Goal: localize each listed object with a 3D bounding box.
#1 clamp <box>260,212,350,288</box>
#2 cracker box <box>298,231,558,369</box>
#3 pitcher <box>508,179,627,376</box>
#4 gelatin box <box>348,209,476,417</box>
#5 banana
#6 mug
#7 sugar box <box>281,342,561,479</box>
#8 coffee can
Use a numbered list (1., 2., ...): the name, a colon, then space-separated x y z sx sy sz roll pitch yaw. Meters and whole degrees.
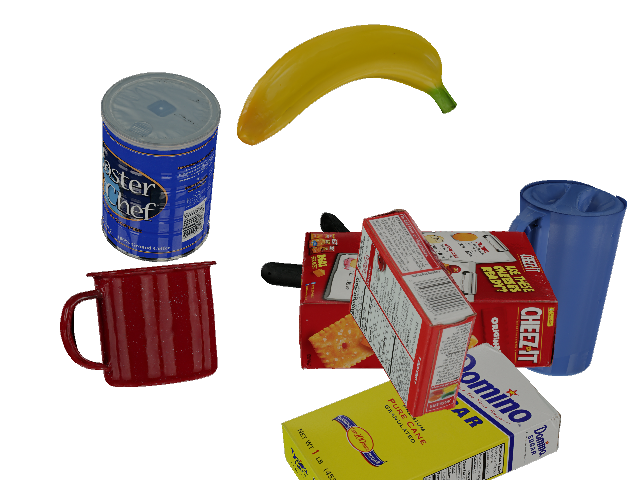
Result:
1. clamp: 0.046 0.046 1.218 0.210 0.036 0.164 30 36 21
2. cracker box: 0.089 0.051 0.958 0.213 0.072 0.164 0 22 1
3. pitcher: 0.306 0.052 1.390 0.149 0.243 0.145 5 22 5
4. gelatin box: 0.048 0.039 0.581 0.030 0.073 0.089 -12 44 -19
5. banana: 0.021 -0.113 0.733 0.197 0.069 0.037 -14 -6 -36
6. mug: -0.127 0.060 0.758 0.117 0.081 0.093 -5 -1 -35
7. sugar box: 0.071 0.139 0.757 0.176 0.048 0.093 -21 40 -18
8. coffee can: -0.146 -0.065 0.966 0.102 0.140 0.103 6 44 -6
